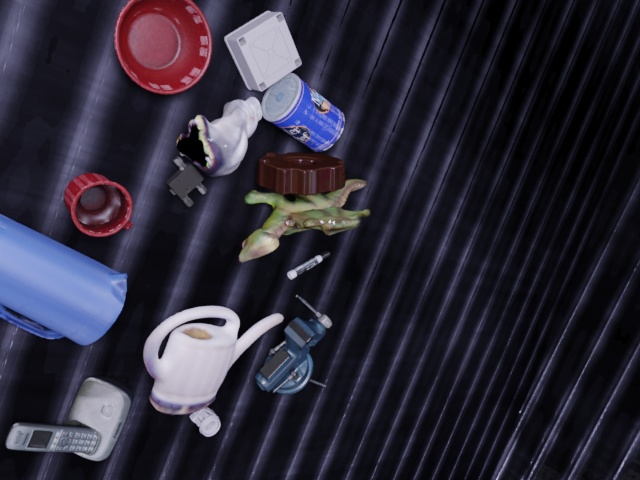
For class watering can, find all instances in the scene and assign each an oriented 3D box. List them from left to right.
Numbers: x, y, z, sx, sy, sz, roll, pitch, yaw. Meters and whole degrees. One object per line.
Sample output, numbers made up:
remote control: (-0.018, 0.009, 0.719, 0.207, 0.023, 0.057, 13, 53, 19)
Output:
watering can: (-0.222, 0.244, 1.080, 0.346, 0.105, 0.223, 11, 102, -51)

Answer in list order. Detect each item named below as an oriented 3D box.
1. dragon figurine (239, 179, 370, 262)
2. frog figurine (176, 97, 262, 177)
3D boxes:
dragon figurine: (0.003, -0.053, 1.052, 0.414, 0.245, 0.120, -23, 118, -29)
frog figurine: (-0.162, -0.189, 0.942, 0.161, 0.124, 0.134, -29, 158, -38)
